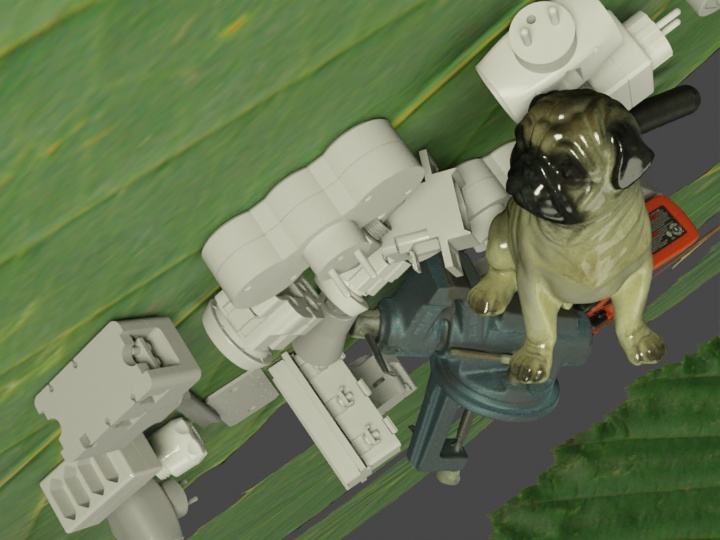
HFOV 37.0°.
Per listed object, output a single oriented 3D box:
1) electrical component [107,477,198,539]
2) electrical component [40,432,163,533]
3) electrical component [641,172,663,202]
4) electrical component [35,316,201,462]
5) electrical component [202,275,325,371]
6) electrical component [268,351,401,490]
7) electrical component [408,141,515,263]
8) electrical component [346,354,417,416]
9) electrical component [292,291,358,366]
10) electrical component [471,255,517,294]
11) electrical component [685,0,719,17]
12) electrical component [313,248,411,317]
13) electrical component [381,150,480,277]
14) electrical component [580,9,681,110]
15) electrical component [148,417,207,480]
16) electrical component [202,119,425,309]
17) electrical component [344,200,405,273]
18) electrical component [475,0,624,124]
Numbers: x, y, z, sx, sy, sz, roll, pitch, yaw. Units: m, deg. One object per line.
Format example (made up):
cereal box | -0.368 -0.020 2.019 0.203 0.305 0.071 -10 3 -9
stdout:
electrical component | -0.182 0.211 0.962 0.079 0.077 0.044 -20 158 -44
electrical component | -0.191 0.158 0.844 0.083 0.047 0.076 -41 163 22
electrical component | 0.219 -0.060 1.016 0.109 0.056 0.109 -41 163 21
electrical component | -0.150 0.074 0.678 0.089 0.050 0.056 -42 162 24
electrical component | -0.066 0.029 0.707 0.057 0.058 0.078 -41 164 13
electrical component | -0.020 0.124 0.952 0.063 0.121 0.078 -33 164 -10
electrical component | 0.090 -0.038 0.792 0.138 0.073 0.052 -26 162 -29
electrical component | 0.004 0.127 1.128 0.089 0.055 0.050 -39 163 16
electrical component | -0.025 0.041 0.855 0.044 0.044 0.065 -23 155 -36
electrical component | 0.141 0.018 1.077 0.150 0.061 0.089 -20 158 -41
electrical component | 0.187 -0.176 0.605 0.044 0.065 0.044 -32 164 -10
electrical component | 0.000 0.000 0.777 0.055 0.048 0.066 -45 163 8
electrical component | 0.042 -0.034 0.721 0.064 0.081 0.042 -14 167 11
electrical component | 0.181 -0.145 0.714 0.077 0.047 0.066 -37 164 8
electrical component | -0.163 0.154 0.897 0.062 0.043 0.043 -33 164 -3
electrical component | -0.019 -0.019 0.631 0.138 0.073 0.052 -36 164 6
electrical component | 0.000 -0.031 0.689 0.062 0.043 0.043 -39 163 11
electrical component | 0.107 -0.129 0.619 0.077 0.043 0.079 -37 164 8
